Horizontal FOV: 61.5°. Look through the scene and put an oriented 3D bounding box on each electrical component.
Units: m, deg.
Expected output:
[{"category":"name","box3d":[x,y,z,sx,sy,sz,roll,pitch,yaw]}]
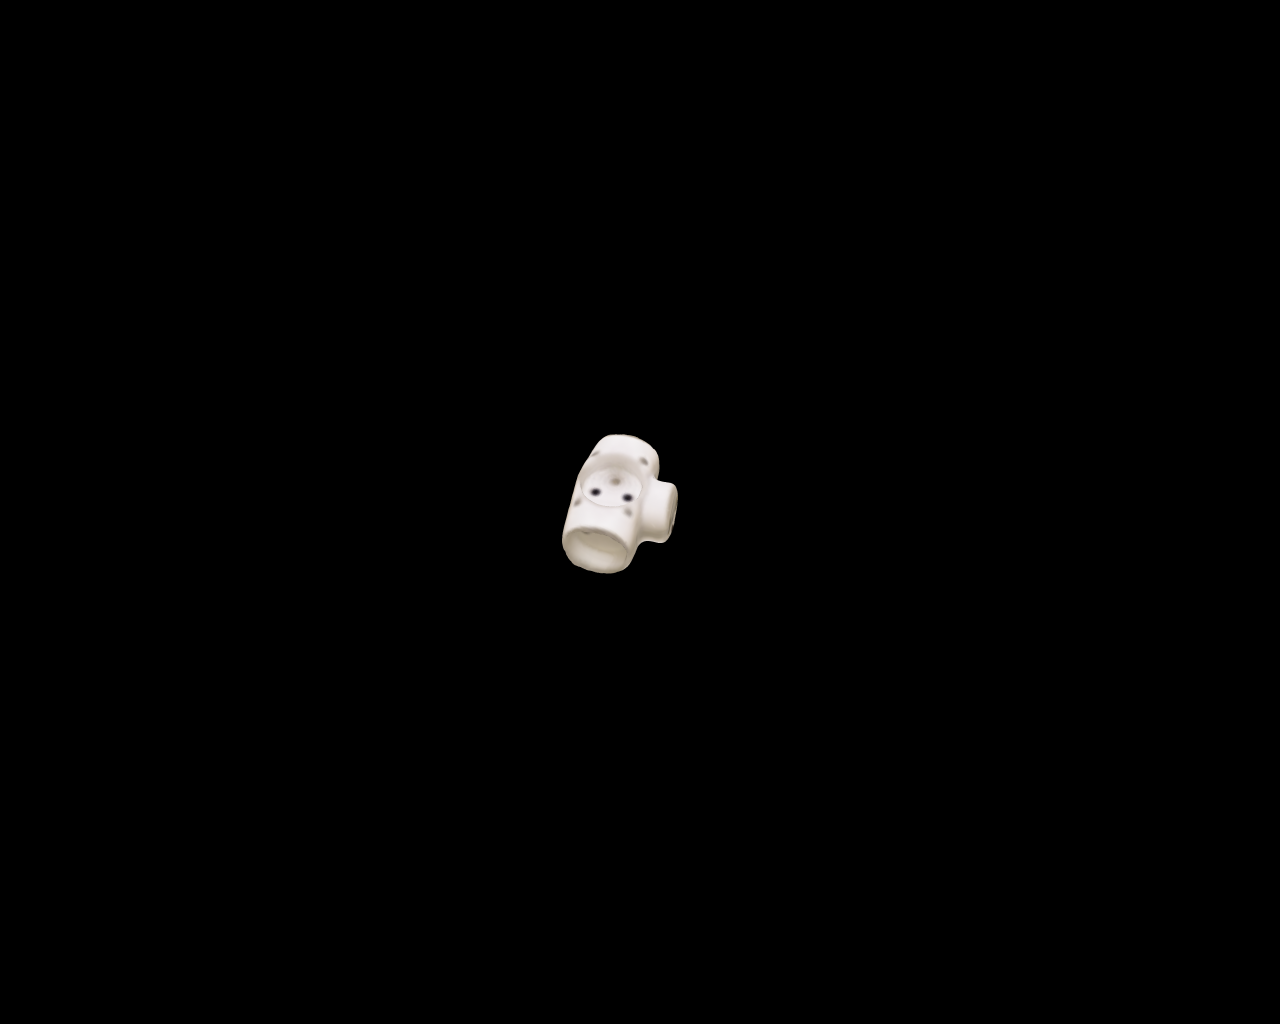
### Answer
[{"category":"electrical component","box3d":[0.001,-0.003,0.650,0.079,0.077,0.044,11,-39,9]}]
